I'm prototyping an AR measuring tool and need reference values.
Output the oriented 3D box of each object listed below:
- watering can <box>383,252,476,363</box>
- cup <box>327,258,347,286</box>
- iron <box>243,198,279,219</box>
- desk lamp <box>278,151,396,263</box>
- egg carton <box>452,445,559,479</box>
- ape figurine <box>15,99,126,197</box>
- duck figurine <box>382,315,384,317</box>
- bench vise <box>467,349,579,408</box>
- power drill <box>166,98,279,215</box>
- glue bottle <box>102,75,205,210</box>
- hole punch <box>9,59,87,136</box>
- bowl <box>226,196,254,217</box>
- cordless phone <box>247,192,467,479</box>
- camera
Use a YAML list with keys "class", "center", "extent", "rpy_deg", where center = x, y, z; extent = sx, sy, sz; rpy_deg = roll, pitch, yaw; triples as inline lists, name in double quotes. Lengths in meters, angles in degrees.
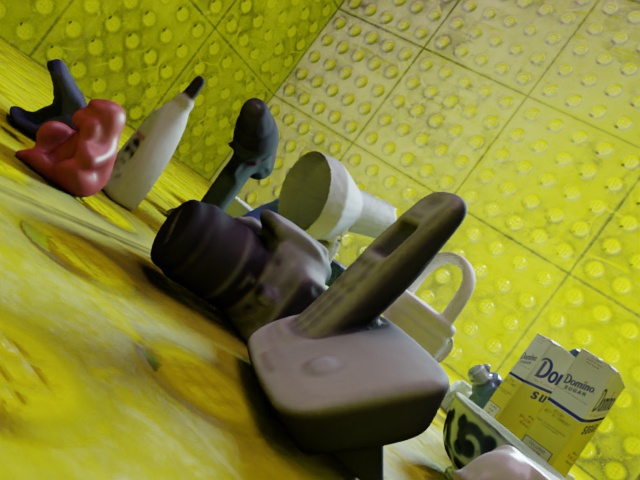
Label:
- class: "watering can"
  center: [0.115, 0.094, 0.708]
  extent: [0.100, 0.194, 0.173]
  rpy_deg: [36, -1, 35]
- class: "cup"
  center: [-0.004, 0.070, 1.090]
  extent: [0.092, 0.095, 0.117]
  rpy_deg: [37, -1, -42]
- class: "iron"
  center: [-0.074, -0.012, 1.009]
  extent: [0.119, 0.141, 0.257]
  rpy_deg: [37, 0, -20]
- class: "desk lamp"
  center: [0.008, 0.003, 0.841]
  extent: [0.204, 0.213, 0.117]
  rpy_deg: [37, -1, -39]
- class: "egg carton"
  center: [0.151, 0.196, 0.358]
  extent: [0.151, 0.069, 0.107]
  rpy_deg: [37, 0, -25]
- class: "ape figurine"
  center: [-0.215, -0.090, 0.524]
  extent: [0.076, 0.092, 0.077]
  rpy_deg: [37, -1, -41]
- class: "duck figurine"
  center: [0.024, 0.092, 0.497]
  extent: [0.104, 0.086, 0.078]
  rpy_deg: [36, -1, 37]
- class: "bench vise"
  center: [0.336, 0.245, 0.883]
  extent: [0.208, 0.219, 0.121]
  rpy_deg: [37, -1, -28]
- class: "power drill"
  center: [-0.132, -0.098, 0.860]
  extent: [0.075, 0.208, 0.230]
  rpy_deg: [37, 0, 2]
- class: "glue bottle"
  center: [-0.189, -0.120, 0.666]
  extent: [0.037, 0.173, 0.077]
  rpy_deg: [37, -1, -43]
- class: "hole punch"
  center: [-0.304, -0.155, 0.691]
  extent: [0.101, 0.091, 0.108]
  rpy_deg: [37, -1, -36]
- class: "bowl"
  center: [-0.165, -0.037, 1.222]
  extent: [0.167, 0.074, 0.167]
  rpy_deg: [37, 0, 1]
- class: "cordless phone"
  center: [0.042, 0.043, 0.368]
  extent: [0.094, 0.185, 0.147]
  rpy_deg: [37, 0, -21]
- class: "camera"
  center: [-0.069, 0.013, 0.493]
  extent: [0.137, 0.101, 0.142]
  rpy_deg: [37, 0, -31]
